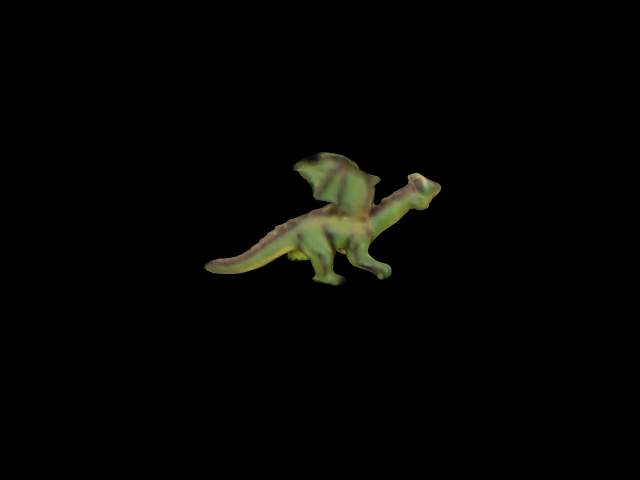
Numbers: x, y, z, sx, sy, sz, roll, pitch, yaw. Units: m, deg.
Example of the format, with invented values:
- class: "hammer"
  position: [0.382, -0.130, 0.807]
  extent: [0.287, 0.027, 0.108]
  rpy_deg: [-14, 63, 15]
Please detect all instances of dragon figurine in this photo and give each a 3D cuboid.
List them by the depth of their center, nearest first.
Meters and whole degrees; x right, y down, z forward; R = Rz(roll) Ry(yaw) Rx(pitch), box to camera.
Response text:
- class: "dragon figurine"
  position: [0.003, -0.043, 0.850]
  extent: [0.411, 0.237, 0.125]
  rpy_deg: [-5, 37, -7]
